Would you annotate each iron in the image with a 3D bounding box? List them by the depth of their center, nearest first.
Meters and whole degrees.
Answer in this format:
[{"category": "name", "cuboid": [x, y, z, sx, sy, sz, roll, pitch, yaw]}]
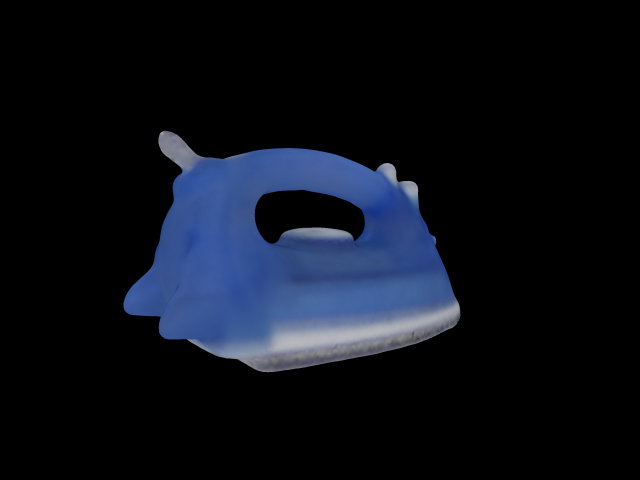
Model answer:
[{"category": "iron", "cuboid": [0.004, 0.001, 0.400, 0.259, 0.141, 0.118, -3, 6, -33]}]
